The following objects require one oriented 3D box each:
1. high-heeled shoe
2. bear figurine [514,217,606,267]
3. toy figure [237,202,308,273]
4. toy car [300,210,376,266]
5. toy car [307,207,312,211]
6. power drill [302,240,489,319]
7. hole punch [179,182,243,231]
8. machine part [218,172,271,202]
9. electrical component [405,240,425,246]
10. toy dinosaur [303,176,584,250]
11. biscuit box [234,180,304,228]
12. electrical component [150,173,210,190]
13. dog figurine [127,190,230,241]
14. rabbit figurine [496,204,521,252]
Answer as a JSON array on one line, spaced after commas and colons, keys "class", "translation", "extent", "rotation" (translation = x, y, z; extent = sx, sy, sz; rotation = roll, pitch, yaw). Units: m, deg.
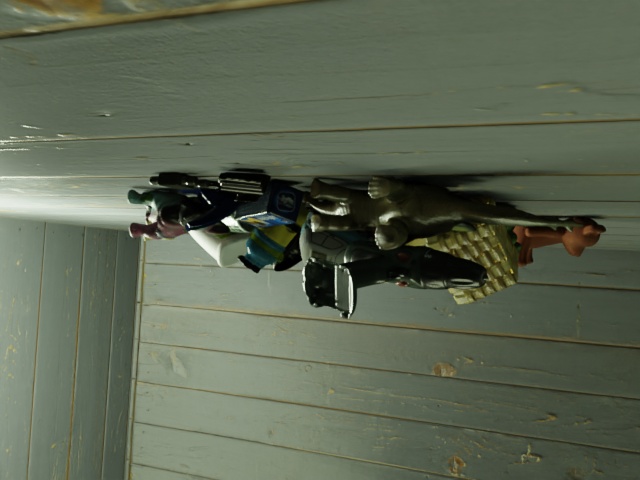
[{"class": "high-heeled shoe", "translation": [-0.002, -0.003, 1.149], "extent": [0.249, 0.145, 0.086], "rotation": [-9, 139, 42]}, {"class": "bear figurine", "translation": [0.561, 0.006, 1.272], "extent": [0.196, 0.131, 0.120], "rotation": [8, -173, 29]}, {"class": "toy figure", "translation": [-0.094, -0.010, 1.126], "extent": [0.089, 0.180, 0.082], "rotation": [35, -179, 31]}, {"class": "toy car", "translation": [0.020, 0.020, 0.971], "extent": [0.162, 0.109, 0.103], "rotation": [24, -141, 29]}, {"class": "toy car", "translation": [-0.026, -0.054, 1.338], "extent": [0.089, 0.053, 0.202], "rotation": [-1, 178, 29]}, {"class": "power drill", "translation": [0.094, 0.048, 0.778], "extent": [0.207, 0.085, 0.232], "rotation": [-19, -160, -39]}, {"class": "hole punch", "translation": [-0.206, -0.063, 1.020], "extent": [0.116, 0.092, 0.142], "rotation": [-1, 176, -16]}, {"class": "machine part", "translation": [-0.122, -0.088, 0.882], "extent": [0.084, 0.039, 0.139], "rotation": [-2, 176, -3]}, {"class": "electrical component", "translation": [0.173, -0.009, 1.188], "extent": [0.134, 0.058, 0.114], "rotation": [51, -168, 32]}, {"class": "toy dinosaur", "translation": [0.146, -0.047, 0.846], "extent": [0.198, 0.105, 0.472], "rotation": [-5, -167, -45]}, {"class": "biscuit box", "translation": [-0.100, -0.063, 1.005], "extent": [0.059, 0.062, 0.203], "rotation": [19, 171, -23]}, {"class": "electrical component", "translation": [-0.243, -0.100, 0.925], "extent": [0.094, 0.021, 0.063], "rotation": [2, 178, 20]}, {"class": "dog figurine", "translation": [-0.294, -0.053, 1.169], "extent": [0.219, 0.108, 0.191], "rotation": [0, 176, 10]}, {"class": "rabbit figurine", "translation": [0.356, 0.014, 1.135], "extent": [0.121, 0.170, 0.159], "rotation": [2, 177, 33]}]
